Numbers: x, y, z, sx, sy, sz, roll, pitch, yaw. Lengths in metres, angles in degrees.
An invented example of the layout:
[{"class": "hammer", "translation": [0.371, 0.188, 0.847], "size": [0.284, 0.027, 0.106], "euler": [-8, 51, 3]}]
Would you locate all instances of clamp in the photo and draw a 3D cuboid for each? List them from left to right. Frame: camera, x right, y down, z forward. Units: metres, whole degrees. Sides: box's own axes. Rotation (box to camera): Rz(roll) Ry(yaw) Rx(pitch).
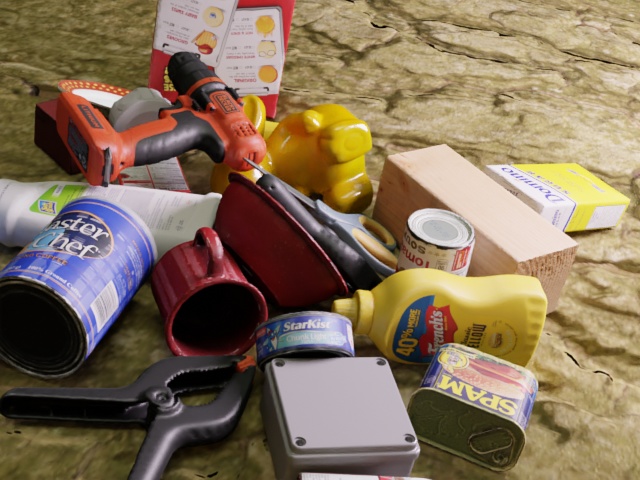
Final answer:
[{"class": "clamp", "translation": [-0.141, 0.137, 0.866], "size": [0.165, 0.036, 0.209], "euler": [32, 37, 26]}, {"class": "clamp", "translation": [-0.007, 0.001, 1.064], "size": [0.171, 0.039, 0.120], "euler": [45, -5, -8]}]

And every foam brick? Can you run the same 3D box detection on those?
[{"class": "foam brick", "translation": [-0.274, -0.118, 1.180], "size": [0.051, 0.053, 0.078], "euler": [-20, 46, -39]}]

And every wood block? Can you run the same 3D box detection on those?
[{"class": "wood block", "translation": [0.156, -0.007, 1.120], "size": [0.090, 0.090, 0.206], "euler": [-15, 42, -34]}]

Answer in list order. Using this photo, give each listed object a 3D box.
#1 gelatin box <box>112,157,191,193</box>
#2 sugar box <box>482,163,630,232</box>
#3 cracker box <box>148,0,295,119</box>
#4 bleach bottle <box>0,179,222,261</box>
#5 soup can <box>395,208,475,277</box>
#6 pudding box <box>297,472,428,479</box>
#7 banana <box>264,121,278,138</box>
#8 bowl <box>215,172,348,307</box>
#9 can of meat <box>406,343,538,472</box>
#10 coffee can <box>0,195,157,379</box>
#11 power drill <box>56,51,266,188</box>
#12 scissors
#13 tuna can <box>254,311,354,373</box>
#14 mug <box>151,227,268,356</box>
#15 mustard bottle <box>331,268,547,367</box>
[{"class": "gelatin box", "translation": [-0.185, -0.063, 1.150], "size": [0.073, 0.030, 0.089], "euler": [-1, 37, -21]}, {"class": "sugar box", "translation": [0.268, -0.050, 1.226], "size": [0.175, 0.048, 0.093], "euler": [-3, 34, -44]}, {"class": "cracker box", "translation": [-0.118, -0.269, 1.304], "size": [0.164, 0.214, 0.072], "euler": [9, 32, -6]}, {"class": "bleach bottle", "translation": [-0.227, -0.021, 1.049], "size": [0.251, 0.068, 0.102], "euler": [10, 33, 2]}, {"class": "soup can", "translation": [0.108, 0.029, 1.039], "size": [0.068, 0.102, 0.068], "euler": [7, 34, -5]}, {"class": "pudding box", "translation": [0.038, 0.221, 0.800], "size": [0.113, 0.039, 0.090], "euler": [4, 36, -9]}, {"class": "banana", "translation": [-0.083, -0.142, 1.268], "size": [0.198, 0.069, 0.037], "euler": [27, 3, 7]}, {"class": "bowl", "translation": [-0.049, 0.012, 1.009], "size": [0.055, 0.162, 0.162], "euler": [-43, 55, -10]}, {"class": "can of meat", "translation": [0.134, 0.142, 0.928], "size": [0.102, 0.057, 0.083], "euler": [21, 32, 11]}, {"class": "coffee can", "translation": [-0.216, 0.038, 0.928], "size": [0.103, 0.103, 0.140], "euler": [18, 35, 8]}, {"class": "power drill", "translation": [-0.171, -0.128, 1.100], "size": [0.187, 0.057, 0.185], "euler": [-15, 48, -28]}, {"class": "scissors", "translation": [0.010, -0.032, 1.112], "size": [0.202, 0.016, 0.096], "euler": [40, 23, -1]}, {"class": "tuna can", "translation": [-0.013, 0.092, 0.926], "size": [0.086, 0.086, 0.034], "euler": [1, 66, -16]}, {"class": "mug", "translation": [-0.103, 0.043, 0.949], "size": [0.093, 0.117, 0.081], "euler": [-8, 34, -20]}, {"class": "mustard bottle", "translation": [0.105, 0.072, 0.983], "size": [0.191, 0.096, 0.058], "euler": [6, 35, -10]}]
